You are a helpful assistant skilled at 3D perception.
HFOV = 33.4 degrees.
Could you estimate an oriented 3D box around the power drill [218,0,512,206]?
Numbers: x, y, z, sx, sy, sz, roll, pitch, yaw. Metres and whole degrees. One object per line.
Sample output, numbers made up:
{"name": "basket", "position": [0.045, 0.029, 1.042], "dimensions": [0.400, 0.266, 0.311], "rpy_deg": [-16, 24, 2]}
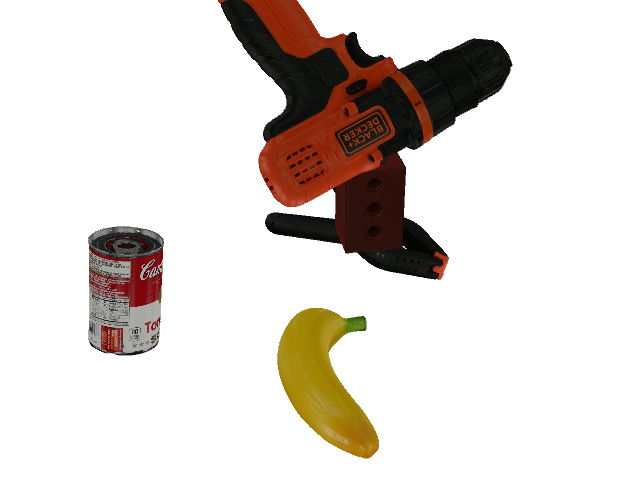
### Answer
{"name": "power drill", "position": [0.013, -0.139, 0.694], "dimensions": [0.184, 0.187, 0.057], "rpy_deg": [-30, 4, -11]}

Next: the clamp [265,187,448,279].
{"name": "clamp", "position": [0.049, -0.009, 1.258], "dimensions": [0.210, 0.036, 0.164], "rpy_deg": [32, 39, 23]}

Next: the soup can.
{"name": "soup can", "position": [-0.180, 0.047, 0.983], "dimensions": [0.068, 0.102, 0.068], "rpy_deg": [5, 21, -2]}

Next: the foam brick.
{"name": "foam brick", "position": [0.041, -0.037, 0.913], "dimensions": [0.053, 0.078, 0.051], "rpy_deg": [-5, 28, -8]}

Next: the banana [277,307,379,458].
{"name": "banana", "position": [0.003, 0.091, 0.766], "dimensions": [0.069, 0.037, 0.198], "rpy_deg": [0, 23, 0]}
